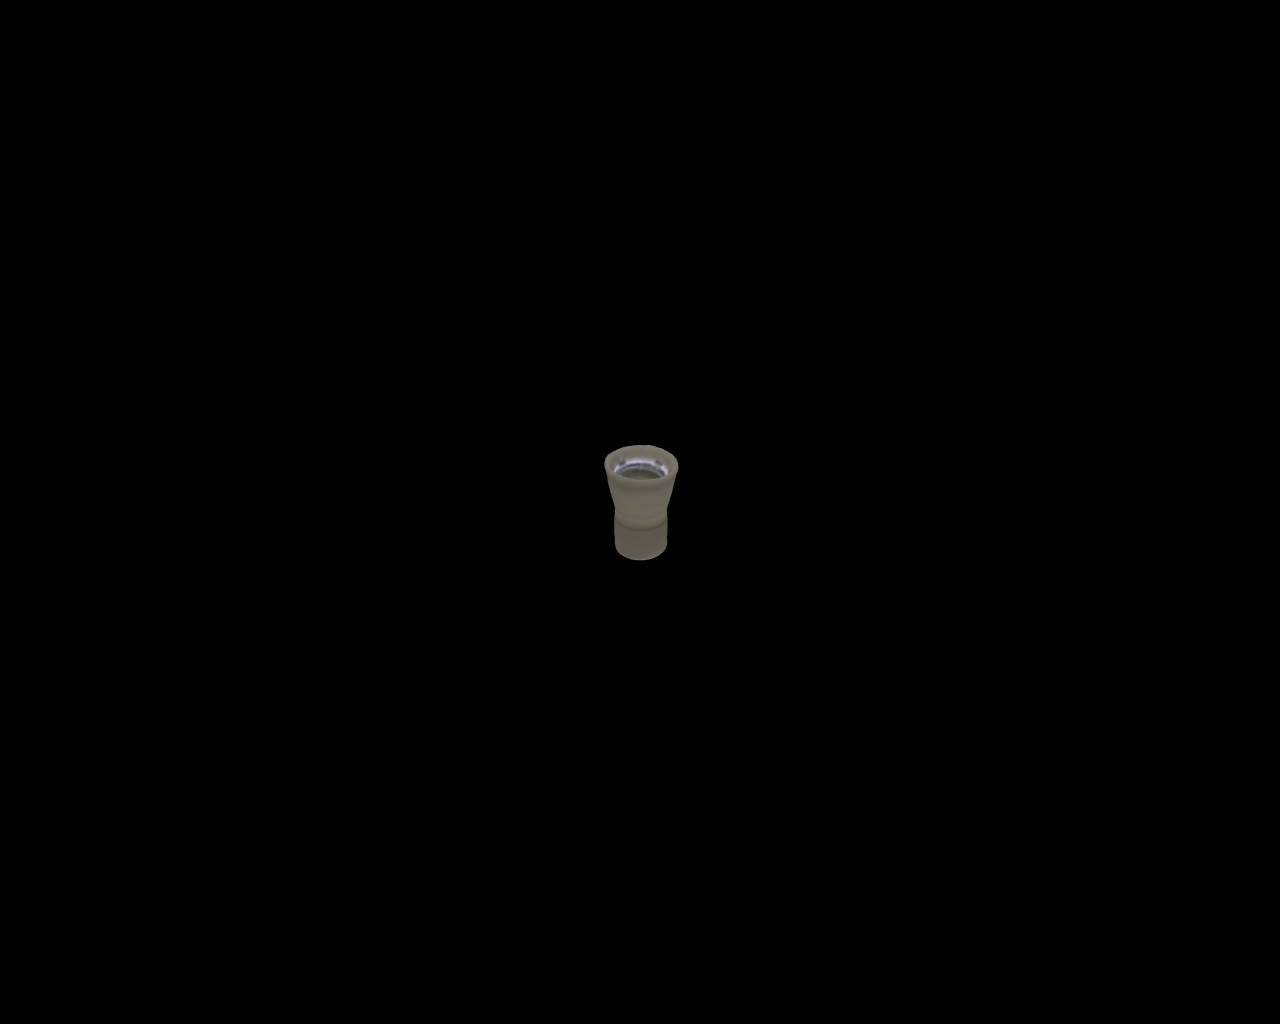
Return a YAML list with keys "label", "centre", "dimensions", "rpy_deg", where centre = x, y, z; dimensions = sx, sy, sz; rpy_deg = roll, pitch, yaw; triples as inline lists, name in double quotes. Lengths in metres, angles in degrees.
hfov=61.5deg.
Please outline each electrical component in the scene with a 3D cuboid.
- label: "electrical component"
  centre: [0.001, -0.003, 0.650]
  dimensions: [0.044, 0.065, 0.044]
  rpy_deg: [0, 33, 0]
